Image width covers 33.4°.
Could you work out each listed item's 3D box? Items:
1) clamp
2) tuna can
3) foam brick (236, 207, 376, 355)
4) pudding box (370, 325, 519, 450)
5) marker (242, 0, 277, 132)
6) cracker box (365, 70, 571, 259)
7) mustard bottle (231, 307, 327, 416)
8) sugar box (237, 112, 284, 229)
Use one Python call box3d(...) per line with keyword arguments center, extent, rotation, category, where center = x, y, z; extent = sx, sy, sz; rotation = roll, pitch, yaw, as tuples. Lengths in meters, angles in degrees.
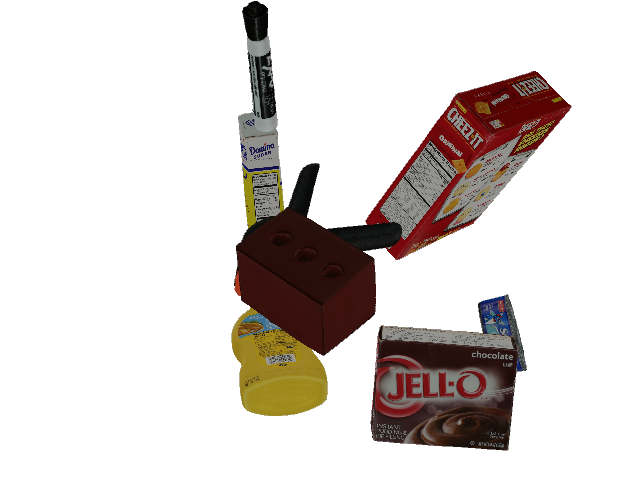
box3d(center=(-0.021, -0.009, 0.991), extent=(0.171, 0.039, 0.120), rotation=(-26, 52, -32), category="clamp")
box3d(center=(0.199, 0.104, 1.169), extent=(0.034, 0.086, 0.086), rotation=(-14, -3, 12), category="tuna can")
box3d(center=(-0.009, 0.026, 0.693), extent=(0.078, 0.051, 0.052), rotation=(31, 52, 29), category="foam brick")
box3d(center=(0.100, 0.119, 0.864), extent=(0.113, 0.090, 0.039), rotation=(3, 19, 2), category="pudding box")
box3d(center=(-0.046, -0.134, 0.825), extent=(0.020, 0.020, 0.121), rotation=(0, -40, 3), category="marker")
box3d(center=(0.165, -0.087, 1.225), extent=(0.163, 0.072, 0.214), rotation=(-23, -25, -44), category="cracker box")
box3d(center=(-0.054, 0.123, 1.242), extent=(0.096, 0.058, 0.192), rotation=(-7, 31, -8), category="mustard bottle")
box3d(center=(-0.071, -0.061, 1.307), extent=(0.048, 0.176, 0.093), rotation=(-10, 25, -6), category="sugar box")
